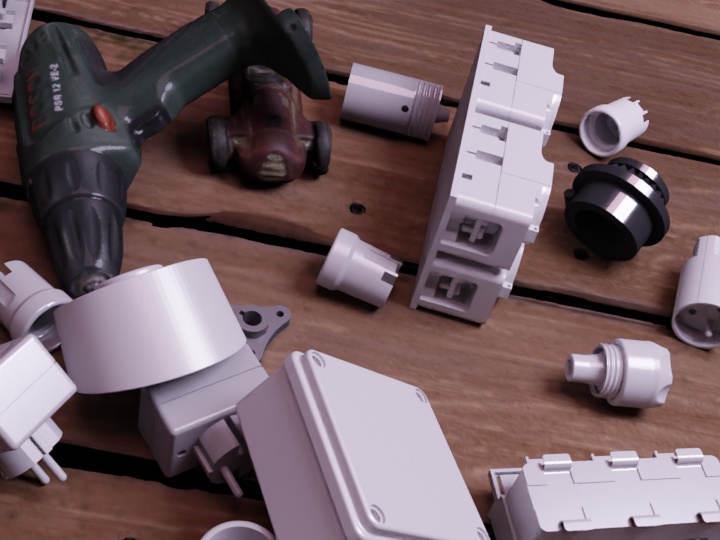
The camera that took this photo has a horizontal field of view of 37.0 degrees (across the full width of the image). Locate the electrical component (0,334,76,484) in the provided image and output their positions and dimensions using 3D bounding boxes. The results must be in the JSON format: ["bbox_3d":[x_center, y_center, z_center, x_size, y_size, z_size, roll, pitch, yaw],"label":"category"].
[{"bbox_3d":[-0.182,0.082,0.559,0.075,0.083,0.047,55,47,-17],"label":"electrical component"}]

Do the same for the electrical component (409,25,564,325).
[{"bbox_3d":[0.090,-0.066,0.739,0.060,0.105,0.186,16,47,-1],"label":"electrical component"}]

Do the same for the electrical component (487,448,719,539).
[{"bbox_3d":[0.142,0.137,0.598,0.121,0.063,0.078,0,49,-15],"label":"electrical component"}]

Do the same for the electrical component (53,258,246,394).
[{"bbox_3d":[-0.118,0.033,0.600,0.099,0.099,0.064,-19,87,-29],"label":"electrical component"}]

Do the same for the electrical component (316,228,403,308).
[{"bbox_3d":[0.000,0.000,0.701,0.046,0.040,0.040,25,47,-1],"label":"electrical component"}]

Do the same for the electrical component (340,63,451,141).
[{"bbox_3d":[0.029,-0.127,0.819,0.081,0.043,0.043,14,47,-3],"label":"electrical component"}]

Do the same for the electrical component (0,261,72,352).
[{"bbox_3d":[-0.194,0.021,0.629,0.046,0.040,0.040,38,50,25],"label":"electrical component"}]

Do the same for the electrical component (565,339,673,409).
[{"bbox_3d":[0.162,0.065,0.683,0.062,0.043,0.043,6,48,-7],"label":"electrical component"}]

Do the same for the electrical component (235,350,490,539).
[{"bbox_3d":[0.001,0.108,0.559,0.109,0.056,0.108,25,33,-46],"label":"electrical component"}]

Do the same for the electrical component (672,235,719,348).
[{"bbox_3d":[0.246,0.011,0.753,0.043,0.043,0.081,22,47,5],"label":"electrical component"}]

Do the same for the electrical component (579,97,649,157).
[{"bbox_3d":[0.204,-0.116,0.861,0.040,0.040,0.046,42,46,22],"label":"electrical component"}]

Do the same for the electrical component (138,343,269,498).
[{"bbox_3d":[-0.076,0.091,0.591,0.066,0.047,0.076,-19,56,-29],"label":"electrical component"}]

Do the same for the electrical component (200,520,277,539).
[{"bbox_3d":[-0.062,0.156,0.530,0.045,0.055,0.045,8,47,-8],"label":"electrical component"}]

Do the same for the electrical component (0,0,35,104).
[{"bbox_3d":[-0.280,-0.174,0.765,0.079,0.063,0.121,5,48,-11],"label":"electrical component"}]
